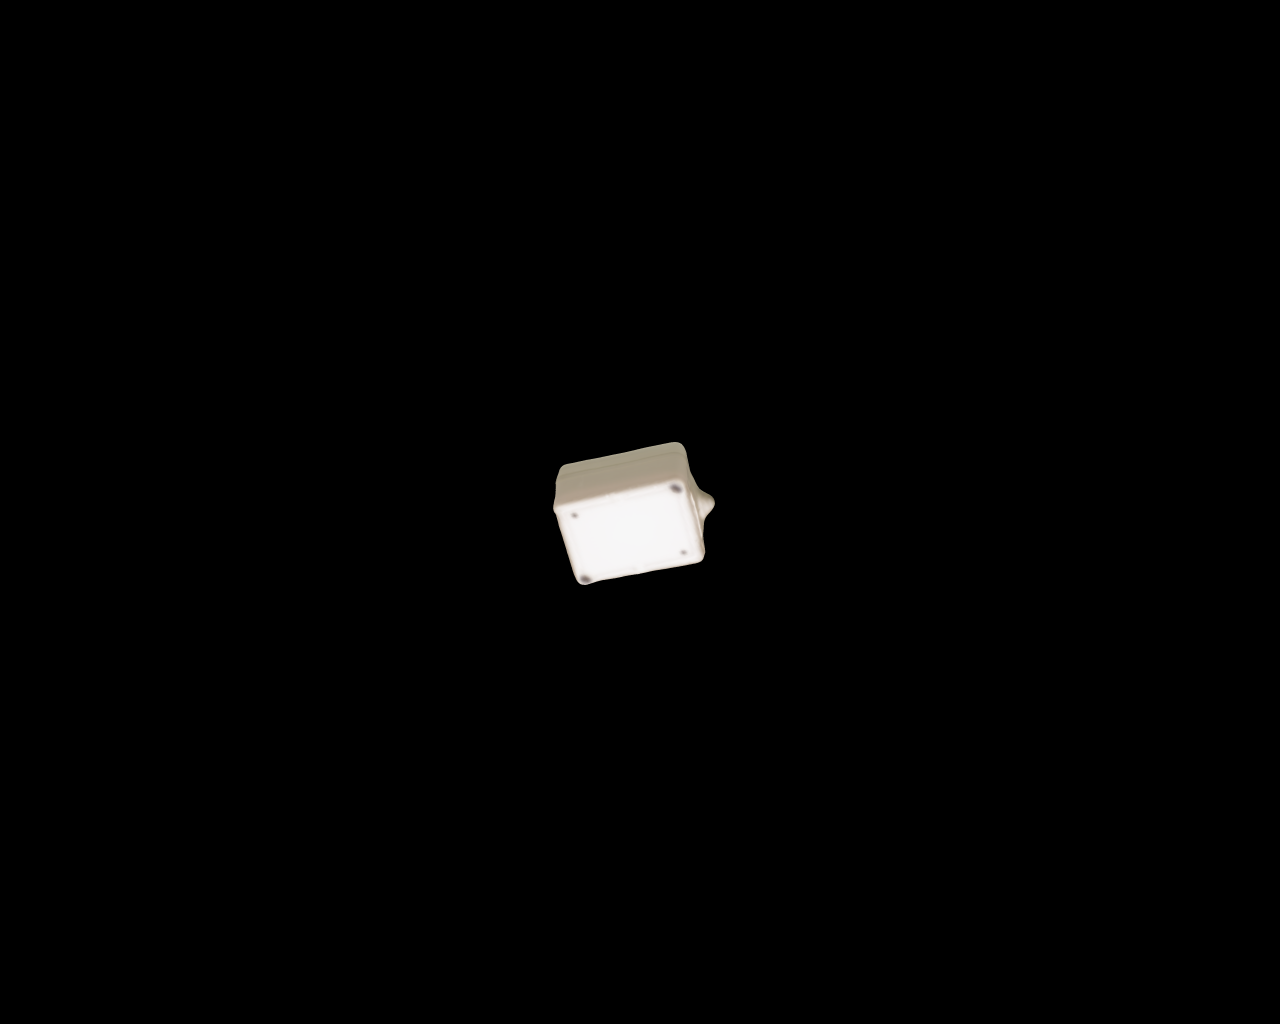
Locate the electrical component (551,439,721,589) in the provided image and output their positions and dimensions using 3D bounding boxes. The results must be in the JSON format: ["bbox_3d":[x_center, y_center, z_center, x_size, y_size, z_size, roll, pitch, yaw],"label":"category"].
[{"bbox_3d":[0.001,-0.003,0.650,0.096,0.061,0.061,-11,30,7],"label":"electrical component"}]
